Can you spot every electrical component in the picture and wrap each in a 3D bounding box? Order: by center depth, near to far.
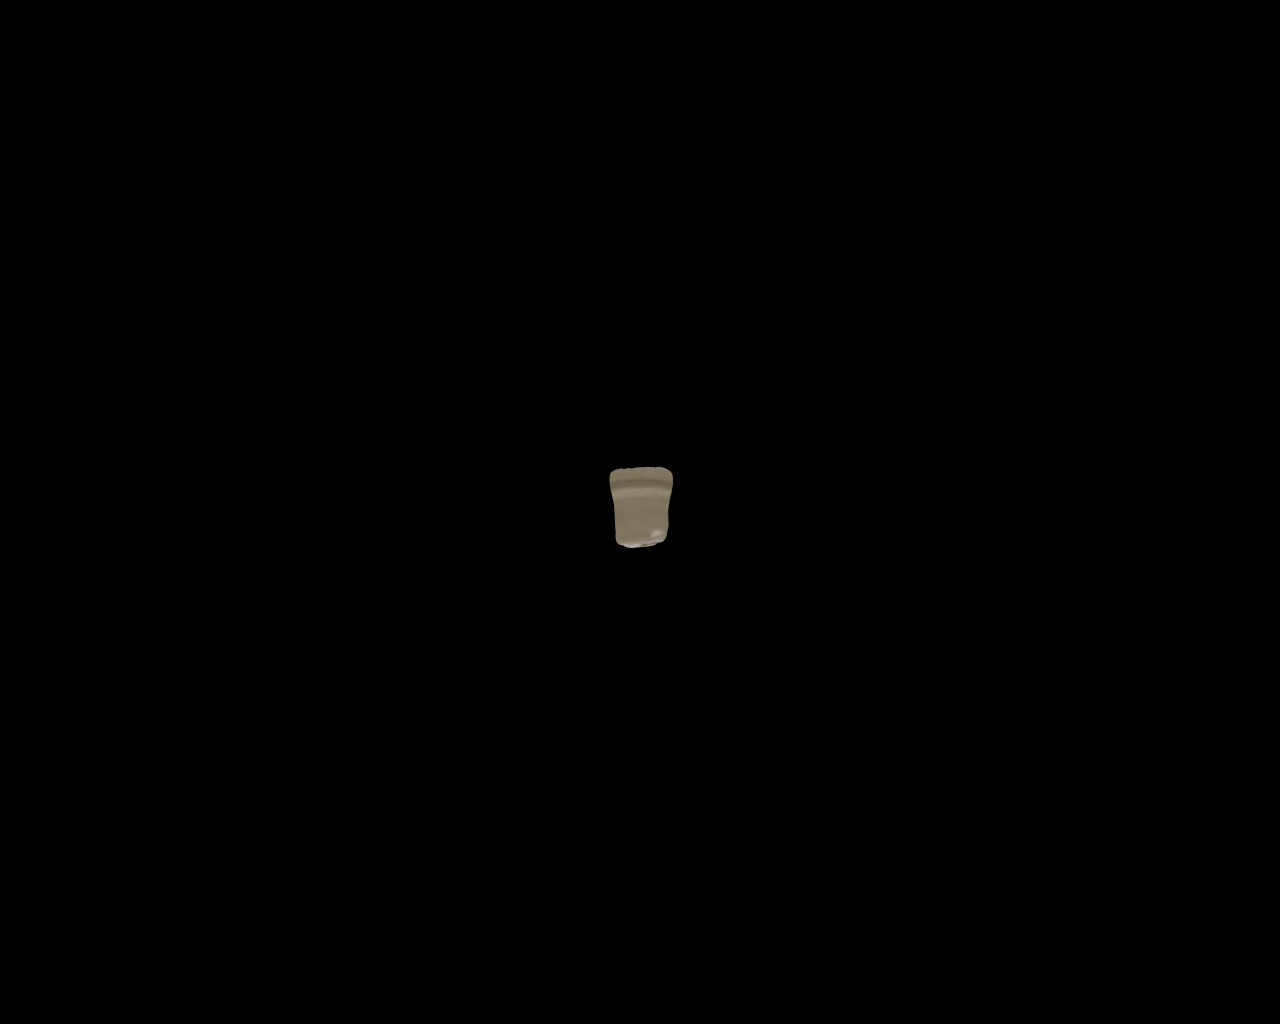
[{"bbox_3d":[0.001,-0.003,0.650,0.040,0.046,0.040,0,-7,0],"label":"electrical component"}]
